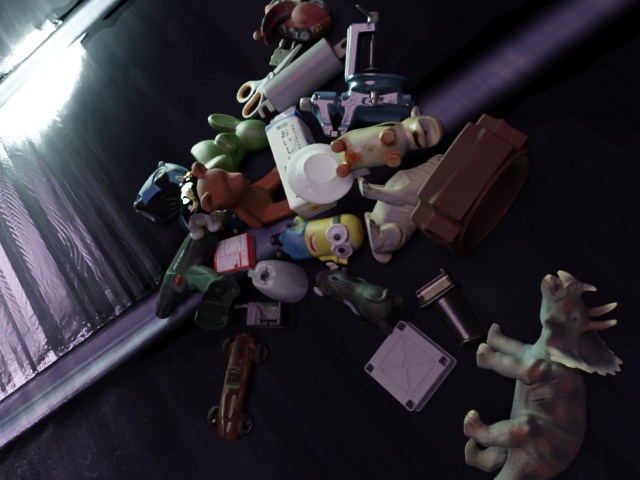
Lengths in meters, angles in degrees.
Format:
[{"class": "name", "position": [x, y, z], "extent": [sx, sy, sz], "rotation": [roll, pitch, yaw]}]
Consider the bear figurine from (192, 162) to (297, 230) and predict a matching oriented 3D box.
[{"class": "bear figurine", "position": [-0.148, -0.098, 1.054], "extent": [0.132, 0.195, 0.120], "rotation": [-28, 63, 16]}]

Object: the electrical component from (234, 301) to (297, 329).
[{"class": "electrical component", "position": [-0.111, 0.145, 1.037], "extent": [0.119, 0.074, 0.047], "rotation": [-5, 73, 21]}]

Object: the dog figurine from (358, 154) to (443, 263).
[{"class": "dog figurine", "position": [0.173, -0.057, 0.951], "extent": [0.191, 0.121, 0.172], "rotation": [-9, 112, 3]}]

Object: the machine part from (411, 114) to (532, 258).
[{"class": "machine part", "position": [0.245, -0.077, 0.850], "extent": [0.087, 0.201, 0.201], "rotation": [36, 93, 27]}]

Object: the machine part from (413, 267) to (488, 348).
[{"class": "machine part", "position": [0.221, 0.118, 0.902], "extent": [0.084, 0.039, 0.139], "rotation": [-37, 61, 3]}]

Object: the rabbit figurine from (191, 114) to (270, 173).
[{"class": "rabbit figurine", "position": [-0.182, -0.199, 1.166], "extent": [0.170, 0.121, 0.159], "rotation": [-36, 55, -7]}]

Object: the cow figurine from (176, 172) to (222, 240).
[{"class": "cow figurine", "position": [-0.255, -0.090, 1.090], "extent": [0.068, 0.098, 0.167], "rotation": [-20, 50, -1]}]

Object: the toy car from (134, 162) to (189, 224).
[{"class": "toy car", "position": [-0.344, -0.116, 1.220], "extent": [0.161, 0.109, 0.103], "rotation": [-37, 40, 26]}]

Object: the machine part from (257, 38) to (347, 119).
[{"class": "machine part", "position": [-0.035, -0.343, 1.134], "extent": [0.243, 0.079, 0.079], "rotation": [-34, 64, 15]}]

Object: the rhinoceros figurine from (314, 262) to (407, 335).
[{"class": "rhinoceros figurine", "position": [0.062, 0.097, 0.938], "extent": [0.190, 0.112, 0.073], "rotation": [21, 81, 55]}]

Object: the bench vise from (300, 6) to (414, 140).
[{"class": "bench vise", "position": [0.073, -0.313, 1.037], "extent": [0.224, 0.129, 0.240], "rotation": [5, 96, 20]}]

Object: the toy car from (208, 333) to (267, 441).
[{"class": "toy car", "position": [-0.163, 0.281, 1.039], "extent": [0.089, 0.053, 0.202], "rotation": [8, 78, 25]}]

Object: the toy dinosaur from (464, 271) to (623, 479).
[{"class": "toy dinosaur", "position": [0.318, 0.248, 0.779], "extent": [0.192, 0.131, 0.404], "rotation": [8, 86, 28]}]

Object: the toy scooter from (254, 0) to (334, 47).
[{"class": "toy scooter", "position": [-0.068, -0.471, 1.172], "extent": [0.184, 0.075, 0.135], "rotation": [25, 63, 31]}]

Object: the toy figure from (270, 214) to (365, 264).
[{"class": "toy figure", "position": [-0.004, -0.006, 1.023], "extent": [0.180, 0.082, 0.089], "rotation": [-7, 46, 31]}]

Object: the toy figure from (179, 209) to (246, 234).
[{"class": "toy figure", "position": [-0.232, -0.045, 1.161], "extent": [0.155, 0.058, 0.064], "rotation": [-1, 95, 24]}]

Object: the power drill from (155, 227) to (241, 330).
[{"class": "power drill", "position": [-0.253, 0.101, 1.097], "extent": [0.208, 0.086, 0.232], "rotation": [36, 103, 53]}]

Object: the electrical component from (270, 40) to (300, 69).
[{"class": "electrical component", "position": [-0.081, -0.404, 1.205], "extent": [0.063, 0.021, 0.094], "rotation": [18, 85, 29]}]

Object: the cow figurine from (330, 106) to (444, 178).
[{"class": "cow figurine", "position": [0.128, -0.178, 0.973], "extent": [0.195, 0.127, 0.085], "rotation": [-10, 112, 23]}]

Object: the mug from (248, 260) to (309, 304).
[{"class": "mug", "position": [-0.090, 0.071, 1.029], "extent": [0.110, 0.107, 0.080], "rotation": [16, 82, 27]}]
